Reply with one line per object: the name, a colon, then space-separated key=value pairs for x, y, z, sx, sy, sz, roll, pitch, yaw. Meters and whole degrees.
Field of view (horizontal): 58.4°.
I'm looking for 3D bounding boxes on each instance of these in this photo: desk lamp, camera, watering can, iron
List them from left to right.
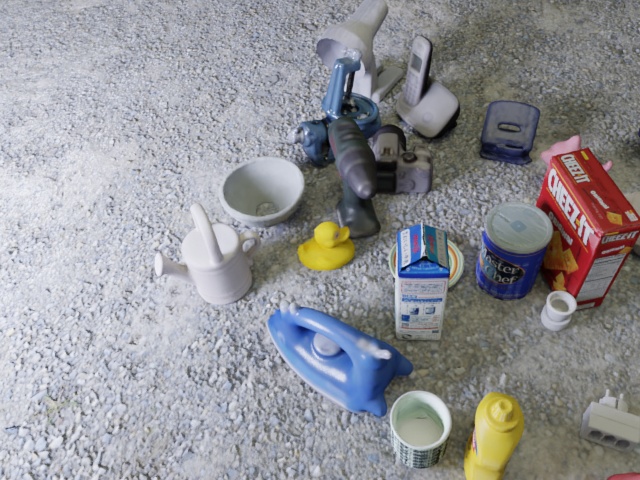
watering can: x=-0.187 y=0.022 z=0.964 sx=0.173 sy=0.194 sz=0.100 roll=-40 pitch=58 yaw=-23
iron: x=0.009 y=0.153 z=0.873 sx=0.257 sy=0.142 sz=0.119 roll=25 pitch=59 yaw=24
desk lamp: x=0.092 y=-0.411 z=1.263 sx=0.117 sy=0.214 sz=0.203 roll=25 pitch=59 yaw=24
camera: x=0.153 y=-0.172 z=1.140 sx=0.143 sy=0.101 sz=0.137 roll=2 pitch=52 yaw=8

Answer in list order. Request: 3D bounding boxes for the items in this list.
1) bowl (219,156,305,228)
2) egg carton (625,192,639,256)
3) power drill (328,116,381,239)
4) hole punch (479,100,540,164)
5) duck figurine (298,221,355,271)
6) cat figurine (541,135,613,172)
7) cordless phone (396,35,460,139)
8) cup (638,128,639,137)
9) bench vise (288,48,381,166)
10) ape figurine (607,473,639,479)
bowl: x=-0.107 y=-0.081 z=1.113 sx=0.167 sy=0.075 sz=0.167 roll=-3 pitch=52 yaw=4
egg carton: x=0.576 y=-0.019 z=0.992 sx=0.150 sy=0.069 sz=0.107 roll=23 pitch=58 yaw=22
power drill: x=0.065 y=-0.102 z=1.025 sx=0.075 sy=0.209 sz=0.229 roll=-12 pitch=51 yaw=-3
hole punch: x=0.384 y=-0.217 z=1.156 sx=0.108 sy=0.091 sz=0.101 roll=12 pitch=54 yaw=16
duck figurine: x=0.009 y=0.004 z=1.026 sx=0.104 sy=0.086 sz=0.077 roll=-11 pitch=51 yaw=-3
cat figurine: x=0.476 y=-0.139 z=1.067 sx=0.127 sy=0.118 sz=0.067 roll=17 pitch=56 yaw=19
cordless phone: x=0.228 y=-0.318 z=1.192 sx=0.094 sy=0.185 sz=0.147 roll=-31 pitch=55 yaw=-17
cup: x=0.660 y=-0.203 z=1.112 sx=0.118 sy=0.095 sz=0.091 roll=-21 pitch=52 yaw=-10
bench vise: x=0.037 y=-0.259 z=1.145 sx=0.121 sy=0.220 sz=0.208 roll=31 pitch=61 yaw=27
ape figurine: x=0.403 y=0.326 z=0.724 sx=0.078 sy=0.092 sz=0.076 roll=-31 pitch=55 yaw=-17
